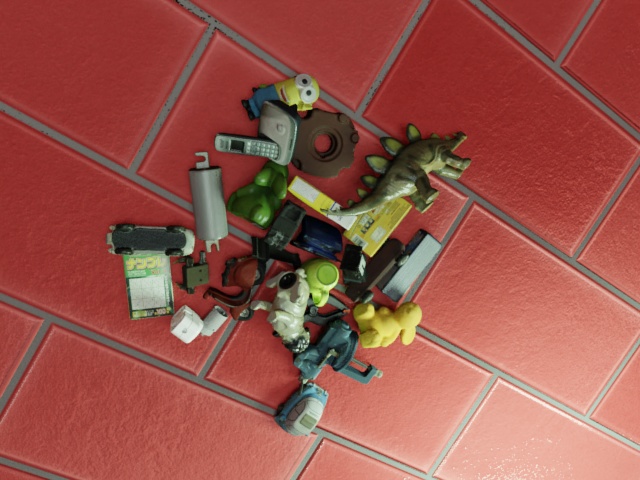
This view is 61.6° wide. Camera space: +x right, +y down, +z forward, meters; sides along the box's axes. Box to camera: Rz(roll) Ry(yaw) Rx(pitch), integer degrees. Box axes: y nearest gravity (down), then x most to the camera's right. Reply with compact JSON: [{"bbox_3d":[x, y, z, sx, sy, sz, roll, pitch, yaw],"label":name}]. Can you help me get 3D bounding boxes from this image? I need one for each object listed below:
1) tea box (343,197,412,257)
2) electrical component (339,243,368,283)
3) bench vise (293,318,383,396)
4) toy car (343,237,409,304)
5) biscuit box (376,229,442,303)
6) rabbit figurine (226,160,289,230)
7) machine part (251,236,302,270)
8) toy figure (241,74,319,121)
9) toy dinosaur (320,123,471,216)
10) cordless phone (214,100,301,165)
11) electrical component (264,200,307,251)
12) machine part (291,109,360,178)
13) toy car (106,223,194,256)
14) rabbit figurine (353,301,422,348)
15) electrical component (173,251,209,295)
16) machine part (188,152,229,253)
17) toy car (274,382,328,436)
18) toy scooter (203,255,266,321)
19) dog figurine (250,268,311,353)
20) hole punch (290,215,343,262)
[{"bbox_3d":[0.147,-0.050,1.376,0.098,0.068,0.169,40,93,7],"label":"tea box"},{"bbox_3d":[0.088,0.066,1.350,0.048,0.119,0.075,10,70,17],"label":"electrical component"},{"bbox_3d":[0.053,0.329,1.446,0.240,0.129,0.223,29,99,-15],"label":"bench vise"},{"bbox_3d":[0.147,0.080,1.420,0.089,0.053,0.202,42,95,22],"label":"toy car"},{"bbox_3d":[0.240,0.068,1.449,0.062,0.059,0.202,38,94,-19],"label":"biscuit box"},{"bbox_3d":[-0.135,-0.124,1.276,0.121,0.159,0.170,28,81,-9],"label":"rabbit figurine"},{"bbox_3d":[-0.111,0.036,1.349,0.139,0.084,0.039,22,123,-26],"label":"machine part"},{"bbox_3d":[-0.090,-0.335,1.255,0.180,0.089,0.082,-21,124,2],"label":"toy figure"},{"bbox_3d":[0.208,-0.161,1.310,0.199,0.105,0.471,44,61,13],"label":"toy dinosaur"},{"bbox_3d":[-0.143,-0.247,1.208,0.184,0.089,0.146,3,139,-11],"label":"cordless phone"},{"bbox_3d":[-0.084,-0.038,1.304,0.058,0.134,0.115,33,95,-5],"label":"electrical component"},{"bbox_3d":[0.008,-0.236,1.317,0.179,0.056,0.179,-3,106,-11],"label":"machine part"},{"bbox_3d":[-0.402,0.001,1.277,0.202,0.056,0.073,2,85,-13],"label":"toy car"},{"bbox_3d":[0.197,0.225,1.431,0.173,0.122,0.162,-30,137,20],"label":"rabbit figurine"},{"bbox_3d":[-0.318,0.081,1.330,0.078,0.045,0.102,-19,114,-38],"label":"electrical component"},{"bbox_3d":[-0.265,-0.088,1.279,0.079,0.079,0.243,-6,105,-12],"label":"machine part"},{"bbox_3d":[-0.042,0.475,1.468,0.109,0.103,0.161,40,94,-20],"label":"toy car"},{"bbox_3d":[-0.217,0.114,1.347,0.135,0.075,0.183,13,106,-15],"label":"toy scooter"},{"bbox_3d":[-0.060,0.181,1.362,0.172,0.121,0.190,-42,133,-4],"label":"dog figurine"},{"bbox_3d":[-0.003,-0.004,1.348,0.142,0.116,0.092,26,90,-19],"label":"hole punch"}]
